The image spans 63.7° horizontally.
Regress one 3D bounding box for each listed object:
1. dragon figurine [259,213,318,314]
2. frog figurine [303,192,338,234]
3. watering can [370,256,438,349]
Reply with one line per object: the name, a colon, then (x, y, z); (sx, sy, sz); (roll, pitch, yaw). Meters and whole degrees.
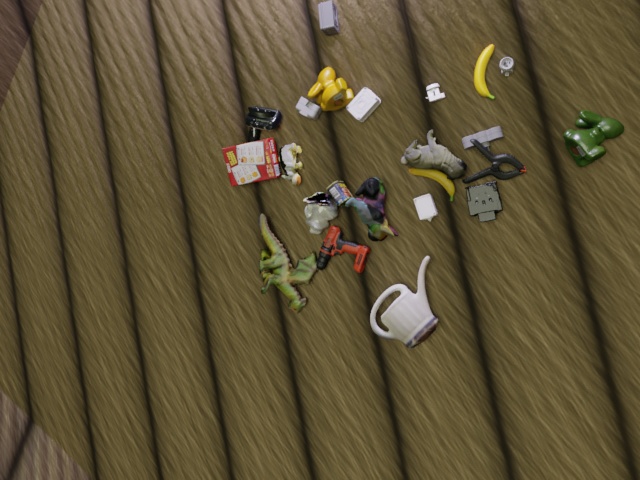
dragon figurine: (-0.126, 0.094, 2.073); (0.243, 0.122, 0.410); (-2, 90, 4)
frog figurine: (0.006, -0.102, 2.022); (0.137, 0.125, 0.156); (1, 127, 13)
watering can: (0.337, 0.243, 1.865); (0.226, 0.104, 0.344); (46, 105, 15)
